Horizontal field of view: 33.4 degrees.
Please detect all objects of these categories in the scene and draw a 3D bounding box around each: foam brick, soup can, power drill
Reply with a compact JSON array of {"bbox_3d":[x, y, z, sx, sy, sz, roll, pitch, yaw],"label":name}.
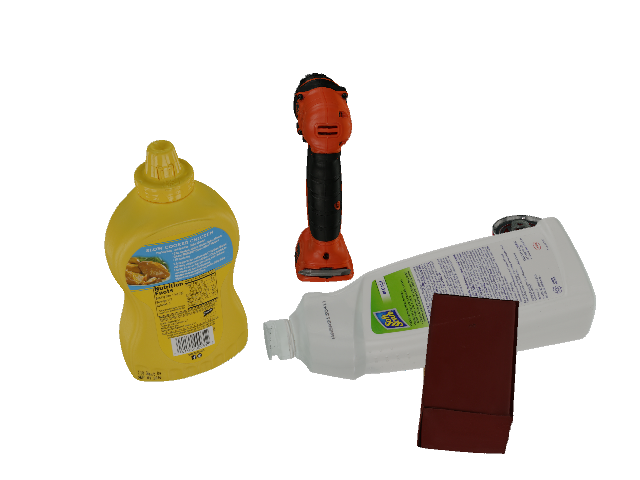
[{"bbox_3d":[0.086,0.077,0.620,0.051,0.078,0.053,6,-34,6],"label":"foam brick"},{"bbox_3d":[0.228,0.031,1.211,0.068,0.102,0.068,-2,29,1],"label":"soup can"},{"bbox_3d":[0.000,-0.065,1.055,0.057,0.188,0.184,-2,20,-1],"label":"power drill"}]

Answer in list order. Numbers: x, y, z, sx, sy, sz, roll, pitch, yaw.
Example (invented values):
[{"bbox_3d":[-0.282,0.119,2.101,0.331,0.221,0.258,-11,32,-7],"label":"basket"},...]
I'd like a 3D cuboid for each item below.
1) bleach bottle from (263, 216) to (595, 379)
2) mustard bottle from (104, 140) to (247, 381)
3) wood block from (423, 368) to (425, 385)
[{"bbox_3d":[0.079,0.051,0.836,0.250,0.102,0.068,-9,-42,-8],"label":"bleach bottle"},{"bbox_3d":[-0.106,0.013,0.773,0.096,0.192,0.058,-15,40,-17],"label":"mustard bottle"},{"bbox_3d":[0.217,0.145,1.550,0.091,0.090,0.205,4,19,18],"label":"wood block"}]
